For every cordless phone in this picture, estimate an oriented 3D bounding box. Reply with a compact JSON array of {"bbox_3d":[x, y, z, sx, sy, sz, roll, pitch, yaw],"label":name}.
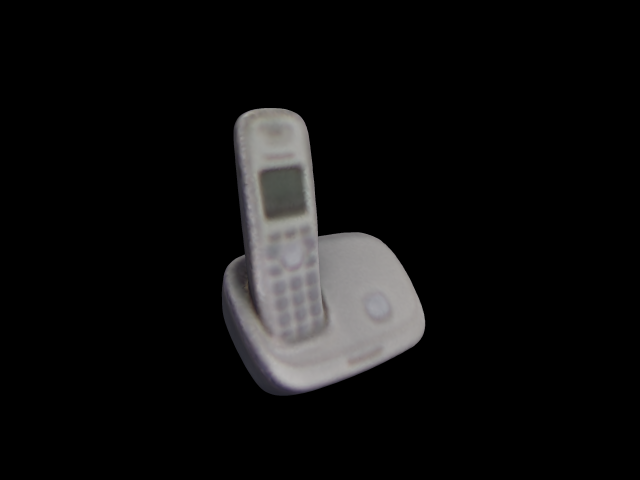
[{"bbox_3d":[0.004,0.001,0.400,0.148,0.185,0.093,-14,22,-37],"label":"cordless phone"}]
